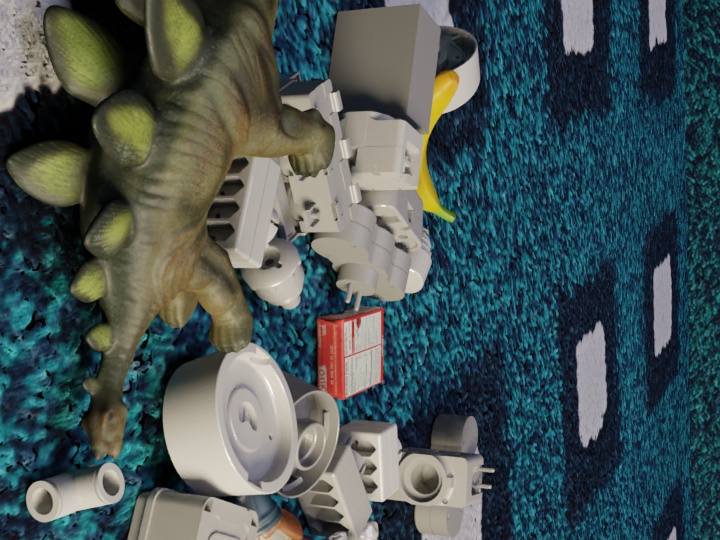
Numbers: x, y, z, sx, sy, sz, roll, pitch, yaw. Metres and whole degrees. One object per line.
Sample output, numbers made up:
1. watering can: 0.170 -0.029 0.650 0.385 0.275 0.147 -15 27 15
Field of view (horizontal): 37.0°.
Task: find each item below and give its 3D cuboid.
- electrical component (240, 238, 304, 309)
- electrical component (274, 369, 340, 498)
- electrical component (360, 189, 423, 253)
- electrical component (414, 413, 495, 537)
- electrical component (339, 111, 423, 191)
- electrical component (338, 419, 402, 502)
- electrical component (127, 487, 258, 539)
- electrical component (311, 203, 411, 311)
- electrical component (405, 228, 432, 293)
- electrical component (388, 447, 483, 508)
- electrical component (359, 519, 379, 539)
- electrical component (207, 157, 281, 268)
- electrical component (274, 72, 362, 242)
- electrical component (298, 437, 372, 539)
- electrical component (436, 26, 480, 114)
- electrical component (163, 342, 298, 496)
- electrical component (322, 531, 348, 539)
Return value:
1. electrical component: -0.065 0.008 0.861 0.062 0.048 0.048 66 35 -52
2. electrical component: -0.063 0.132 0.873 0.099 0.064 0.099 -27 124 -49
3. electrical component: 0.023 -0.062 1.013 0.095 0.054 0.059 49 39 -56
4. electrical component: 0.113 0.227 1.193 0.052 0.074 0.138 53 45 -51
5. electrical component: 0.005 -0.104 0.946 0.050 0.089 0.055 29 65 -61
6. electrical component: 0.016 0.175 1.025 0.077 0.047 0.065 -18 107 -62
7. electrical component: -0.121 0.212 0.738 0.078 0.057 0.113 41 55 -57
8. electrical component: 0.000 0.000 0.981 0.138 0.052 0.073 47 50 -55
9. electrical component: 0.054 -0.012 1.104 0.078 0.040 0.040 -66 146 -39
10. electrical component: 0.073 0.210 1.095 0.056 0.089 0.050 9 83 -64
11. electrical component: -0.002 0.264 1.007 0.035 0.035 0.061 19 76 -63
12. electrical component: -0.086 -0.040 0.811 0.076 0.047 0.083 39 56 -58
13. electrical component: -0.045 -0.091 0.875 0.078 0.063 0.121 -49 134 -52
14. electrical component: -0.019 0.182 0.955 0.075 0.047 0.083 -57 140 -47
15. electrical component: 0.070 -0.203 1.068 0.064 0.099 0.099 66 35 -51
16. electrical component: -0.098 0.110 0.770 0.108 0.060 0.108 44 38 -50
17. electrical component: -0.027 0.261 0.920 0.042 0.081 0.063 -4 72 -64
